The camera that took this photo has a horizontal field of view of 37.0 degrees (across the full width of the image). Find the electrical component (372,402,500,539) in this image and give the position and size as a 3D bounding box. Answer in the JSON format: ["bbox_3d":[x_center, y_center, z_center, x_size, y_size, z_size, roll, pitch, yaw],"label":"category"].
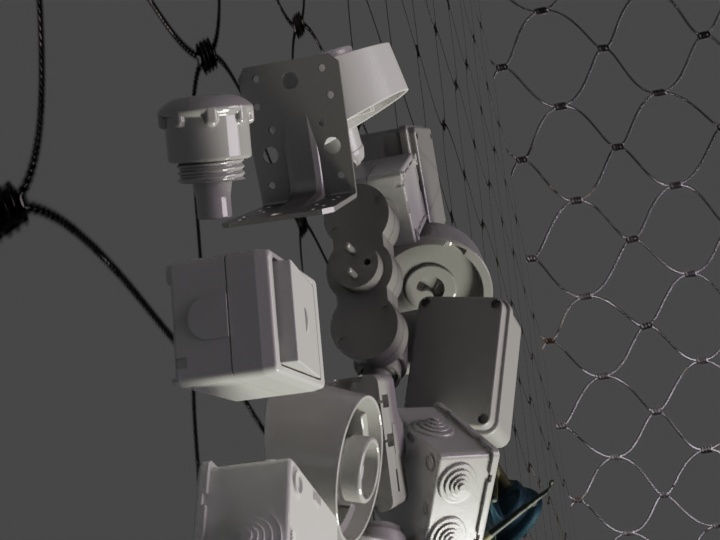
[{"bbox_3d":[0.051,0.152,0.776,0.100,0.048,0.099,35,-61,60],"label":"electrical component"}]

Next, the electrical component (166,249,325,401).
[{"bbox_3d":[-0.051,0.031,0.551,0.096,0.061,0.061,39,44,-71],"label":"electrical component"}]

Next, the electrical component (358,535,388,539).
[{"bbox_3d":[-0.004,0.204,0.685,0.044,0.044,0.065,51,37,-65],"label":"electrical component"}]

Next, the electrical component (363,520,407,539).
[{"bbox_3d":[0.011,0.205,0.735,0.045,0.045,0.055,66,19,-49],"label":"electrical component"}]

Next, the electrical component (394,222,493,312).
[{"bbox_3d":[0.063,0.009,0.965,0.060,0.108,0.108,-83,161,-67],"label":"electrical component"}]

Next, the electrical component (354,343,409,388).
[{"bbox_3d":[0.016,0.076,0.849,0.062,0.043,0.043,-81,158,-49],"label":"electrical component"}]

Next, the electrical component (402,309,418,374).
[{"bbox_3d":[0.034,0.064,0.925,0.055,0.047,0.055,-9,90,-77],"label":"electrical component"}]

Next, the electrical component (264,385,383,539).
[{"bbox_3d":[-0.024,0.117,0.659,0.099,0.064,0.099,4,90,-72],"label":"electrical component"}]

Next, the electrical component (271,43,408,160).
[{"bbox_3d":[-0.017,-0.114,0.725,0.099,0.099,0.064,-46,120,-74],"label":"electrical component"}]

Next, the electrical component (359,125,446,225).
[{"bbox_3d":[0.041,-0.081,1.033,0.109,0.056,0.108,-30,110,-76],"label":"electrical component"}]

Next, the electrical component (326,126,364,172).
[{"bbox_3d":[-0.019,-0.110,0.841,0.035,0.035,0.061,-73,149,-62],"label":"electrical component"}]

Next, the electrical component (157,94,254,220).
[{"bbox_3d":[-0.076,-0.057,0.543,0.048,0.048,0.062,-37,124,-75],"label":"electrical component"}]

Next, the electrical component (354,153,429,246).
[{"bbox_3d":[0.020,-0.059,0.915,0.096,0.061,0.061,-60,138,-70],"label":"electrical component"}]

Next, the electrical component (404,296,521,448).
[{"bbox_3d":[0.082,0.080,0.863,0.057,0.078,0.113,49,45,-58],"label":"electrical component"}]

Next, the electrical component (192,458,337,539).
[{"bbox_3d":[-0.044,0.149,0.530,0.099,0.048,0.099,65,20,-53],"label":"electrical component"}]

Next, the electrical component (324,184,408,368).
[{"bbox_3d":[0.000,0.000,0.810,0.073,0.052,0.138,46,38,-68],"label":"electrical component"}]

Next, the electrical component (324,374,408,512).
[{"bbox_3d":[0.000,0.118,0.736,0.056,0.050,0.089,18,64,-74],"label":"electrical component"}]
